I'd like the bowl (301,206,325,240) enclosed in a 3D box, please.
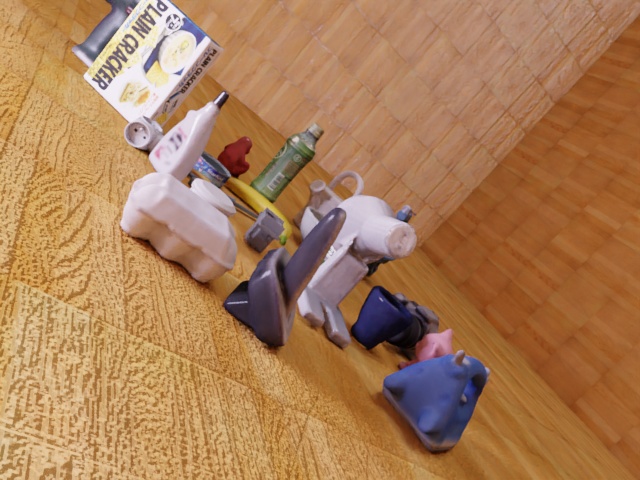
[{"bbox_3d":[0.012,0.005,1.297,0.168,0.074,0.167,41,10,-8],"label":"bowl"}]

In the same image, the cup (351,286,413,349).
[{"bbox_3d":[0.096,0.136,1.006,0.092,0.095,0.117,37,11,-25],"label":"cup"}]

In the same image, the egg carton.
[{"bbox_3d":[-0.169,-0.017,0.706,0.151,0.069,0.107,38,11,-23],"label":"egg carton"}]

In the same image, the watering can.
[{"bbox_3d":[0.029,-0.091,1.421,0.100,0.194,0.173,45,10,15],"label":"watering can"}]

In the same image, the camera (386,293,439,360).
[{"bbox_3d":[0.170,0.165,1.151,0.142,0.100,0.137,48,12,32],"label":"camera"}]

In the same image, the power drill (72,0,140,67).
[{"bbox_3d":[-0.403,-0.437,1.186,0.229,0.208,0.076,44,10,11],"label":"power drill"}]

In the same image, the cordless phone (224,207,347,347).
[{"bbox_3d":[-0.022,0.033,0.723,0.094,0.185,0.147,41,10,-7],"label":"cordless phone"}]

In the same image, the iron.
[{"bbox_3d":[0.204,0.232,0.877,0.118,0.141,0.259,48,12,33],"label":"iron"}]

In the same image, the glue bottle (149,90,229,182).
[{"bbox_3d":[-0.207,-0.176,0.937,0.078,0.173,0.037,48,11,31],"label":"glue bottle"}]

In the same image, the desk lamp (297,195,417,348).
[{"bbox_3d":[0.061,0.036,0.949,0.118,0.213,0.203,38,11,-21],"label":"desk lamp"}]

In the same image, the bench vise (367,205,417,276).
[{"bbox_3d":[0.164,-0.009,1.520,0.121,0.219,0.207,42,10,-3],"label":"bench vise"}]

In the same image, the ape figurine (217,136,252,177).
[{"bbox_3d":[-0.192,-0.202,1.339,0.077,0.092,0.076,47,11,27],"label":"ape figurine"}]

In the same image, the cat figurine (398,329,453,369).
[{"bbox_3d":[0.211,0.216,1.039,0.128,0.117,0.067,33,13,-42],"label":"cat figurine"}]
